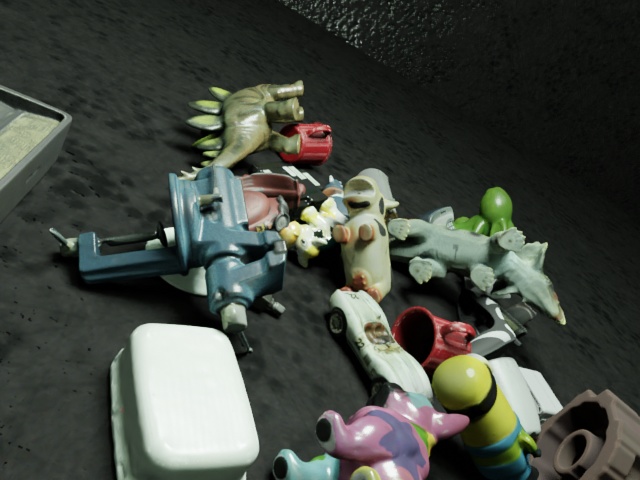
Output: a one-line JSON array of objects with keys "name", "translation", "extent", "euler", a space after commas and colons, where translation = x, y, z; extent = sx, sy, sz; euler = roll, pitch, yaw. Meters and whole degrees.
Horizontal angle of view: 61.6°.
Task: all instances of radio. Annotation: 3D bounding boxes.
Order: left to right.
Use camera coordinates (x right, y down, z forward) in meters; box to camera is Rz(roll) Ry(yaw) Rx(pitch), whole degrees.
[{"name": "radio", "translation": [-0.390, -0.100, 0.604], "extent": [0.131, 0.073, 0.230], "euler": [24, 28, -16]}]

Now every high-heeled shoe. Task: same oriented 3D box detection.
[{"name": "high-heeled shoe", "translation": [0.248, 0.138, 0.888], "extent": [0.248, 0.086, 0.145], "euler": [2, 37, -52]}]

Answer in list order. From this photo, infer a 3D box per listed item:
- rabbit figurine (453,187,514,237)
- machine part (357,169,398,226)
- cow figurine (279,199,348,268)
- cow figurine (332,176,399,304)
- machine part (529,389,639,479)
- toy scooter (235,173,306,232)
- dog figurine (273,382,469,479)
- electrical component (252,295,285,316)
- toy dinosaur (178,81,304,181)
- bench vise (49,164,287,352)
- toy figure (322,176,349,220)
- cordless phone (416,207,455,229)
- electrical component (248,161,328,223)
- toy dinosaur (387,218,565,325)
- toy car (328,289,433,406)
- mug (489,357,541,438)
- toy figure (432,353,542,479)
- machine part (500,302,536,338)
[{"name": "rabbit figurine", "translation": [0.353, -0.029, 1.165], "extent": [0.121, 0.170, 0.159], "euler": [7, 37, -40]}, {"name": "machine part", "translation": [0.110, -0.077, 1.089], "extent": [0.079, 0.079, 0.243], "euler": [26, 28, -14]}, {"name": "cow figurine", "translation": [-0.003, -0.001, 0.864], "extent": [0.098, 0.068, 0.167], "euler": [49, 31, 6]}, {"name": "cow figurine", "translation": [0.075, -0.004, 0.840], "extent": [0.086, 0.194, 0.127], "euler": [-5, 3, 26]}, {"name": "machine part", "translation": [0.323, 0.270, 0.660], "extent": [0.056, 0.179, 0.179], "euler": [37, 28, 5]}, {"name": "toy scooter", "translation": [-0.085, -0.054, 0.814], "extent": [0.135, 0.075, 0.184], "euler": [-3, 31, -6]}, {"name": "dog figurine", "translation": [0.079, 0.231, 0.535], "extent": [0.219, 0.108, 0.192], "euler": [9, 35, -42]}, {"name": "electrical component", "translation": [-0.083, 0.061, 0.713], "extent": [0.094, 0.021, 0.063], "euler": [39, 21, -13]}, {"name": "toy dinosaur", "translation": [-0.131, -0.203, 0.954], "extent": [0.199, 0.104, 0.472], "euler": [-1, 28, 4]}, {"name": "bench vise", "translation": [-0.164, 0.015, 0.606], "extent": [0.241, 0.128, 0.223], "euler": [-7, 66, -12]}, {"name": "toy figure", "translation": [0.030, -0.068, 1.010], "extent": [0.058, 0.064, 0.155], "euler": [-12, 32, -2]}, {"name": "cordless phone", "translation": [0.256, 0.029, 1.086], "extent": [0.146, 0.089, 0.184], "euler": [-19, 76, -57]}, {"name": "electrical component", "translation": [-0.054, -0.084, 0.948], "extent": [0.115, 0.058, 0.134], "euler": [46, 30, 20]}, {"name": "toy dinosaur", "translation": [0.238, 0.027, 0.956], "extent": [0.405, 0.131, 0.192], "euler": [15, -2, 22]}, {"name": "toy car", "translation": [0.078, 0.146, 0.717], "extent": [0.073, 0.056, 0.202], "euler": [6, 38, -42]}, {"name": "mug", "translation": [0.252, 0.228, 0.748], "extent": [0.109, 0.081, 0.107], "euler": [15, 40, -38]}, {"name": "toy figure", "translation": [0.202, 0.220, 0.647], "extent": [0.180, 0.082, 0.089], "euler": [63, 2, -1]}, {"name": "machine part", "translation": [0.371, 0.152, 1.039], "extent": [0.084, 0.039, 0.139], "euler": [39, 29, 28]}]
